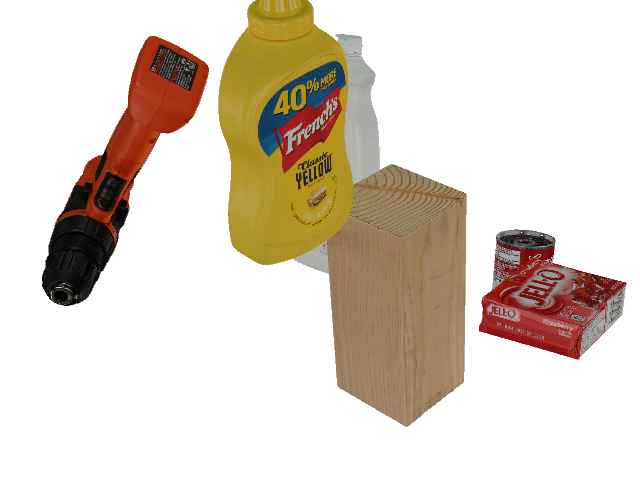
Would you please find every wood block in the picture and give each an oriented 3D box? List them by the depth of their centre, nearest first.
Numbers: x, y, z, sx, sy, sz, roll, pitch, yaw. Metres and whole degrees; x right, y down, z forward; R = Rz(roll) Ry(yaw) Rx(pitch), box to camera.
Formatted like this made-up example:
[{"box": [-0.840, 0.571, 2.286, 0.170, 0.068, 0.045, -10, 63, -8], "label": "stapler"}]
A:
[{"box": [0.070, 0.050, 0.959, 0.091, 0.206, 0.090, 26, 44, 38], "label": "wood block"}]

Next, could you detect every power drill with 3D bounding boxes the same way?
[{"box": [-0.160, -0.057, 0.853, 0.057, 0.188, 0.184, 27, 32, -17], "label": "power drill"}]

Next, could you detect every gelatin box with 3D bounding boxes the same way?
[{"box": [0.163, 0.045, 0.746, 0.073, 0.030, 0.089, 16, 26, 31], "label": "gelatin box"}]

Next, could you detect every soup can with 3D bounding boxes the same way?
[{"box": [0.235, 0.045, 1.247, 0.068, 0.102, 0.068, 2, 17, -1], "label": "soup can"}]

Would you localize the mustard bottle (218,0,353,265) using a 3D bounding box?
[{"box": [-0.022, -0.082, 0.697, 0.096, 0.192, 0.058, -31, 45, -32], "label": "mustard bottle"}]

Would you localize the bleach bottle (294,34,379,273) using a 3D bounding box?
[{"box": [0.025, -0.092, 1.148, 0.103, 0.251, 0.067, 18, 20, 38], "label": "bleach bottle"}]
